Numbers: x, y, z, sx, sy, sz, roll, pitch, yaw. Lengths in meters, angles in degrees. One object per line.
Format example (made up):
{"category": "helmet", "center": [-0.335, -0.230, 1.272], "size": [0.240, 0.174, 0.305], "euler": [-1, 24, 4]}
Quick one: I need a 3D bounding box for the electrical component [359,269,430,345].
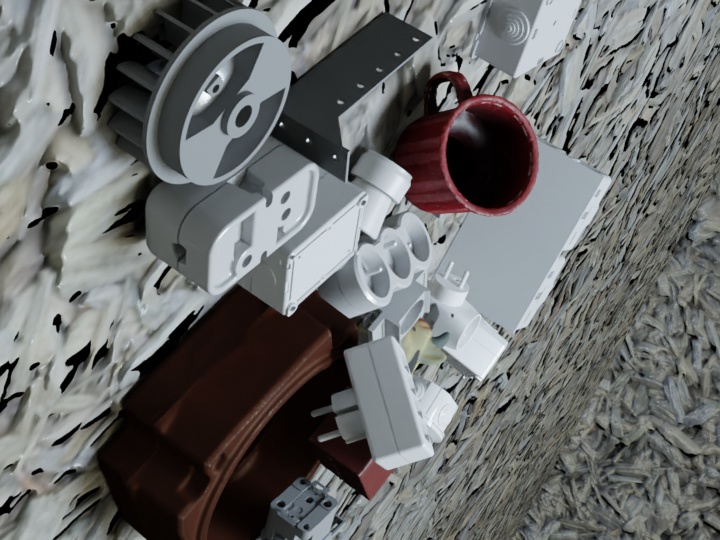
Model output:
{"category": "electrical component", "center": [0.024, 0.027, 0.957], "size": [0.081, 0.064, 0.042], "euler": [-49, 159, -22]}

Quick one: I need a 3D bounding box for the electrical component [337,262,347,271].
{"category": "electrical component", "center": [-0.038, -0.012, 0.781], "size": [0.062, 0.043, 0.043], "euler": [-30, 147, -50]}

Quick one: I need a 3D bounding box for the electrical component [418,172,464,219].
{"category": "electrical component", "center": [0.070, -0.082, 0.928], "size": [0.066, 0.048, 0.055], "euler": [-49, 167, -20]}

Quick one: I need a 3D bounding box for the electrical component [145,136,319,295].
{"category": "electrical component", "center": [-0.077, -0.038, 0.623], "size": [0.095, 0.059, 0.053], "euler": [-42, 155, -37]}

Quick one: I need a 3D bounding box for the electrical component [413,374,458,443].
{"category": "electrical component", "center": [0.071, 0.162, 1.256], "size": [0.051, 0.080, 0.080], "euler": [-56, 161, -19]}

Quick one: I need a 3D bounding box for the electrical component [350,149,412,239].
{"category": "electrical component", "center": [0.008, -0.058, 0.816], "size": [0.055, 0.045, 0.045], "euler": [-57, 161, -1]}

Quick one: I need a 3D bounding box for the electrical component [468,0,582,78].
{"category": "electrical component", "center": [0.143, -0.215, 0.893], "size": [0.100, 0.048, 0.099], "euler": [-34, 152, -44]}

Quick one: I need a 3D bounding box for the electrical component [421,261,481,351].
{"category": "electrical component", "center": [0.086, 0.029, 1.086], "size": [0.043, 0.077, 0.079], "euler": [-25, 143, -56]}

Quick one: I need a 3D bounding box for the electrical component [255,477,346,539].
{"category": "electrical component", "center": [-0.048, 0.199, 0.834], "size": [0.081, 0.042, 0.063], "euler": [-37, 149, -46]}

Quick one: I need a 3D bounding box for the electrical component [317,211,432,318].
{"category": "electrical component", "center": [0.000, 0.000, 0.875], "size": [0.074, 0.052, 0.138], "euler": [-20, -171, 30]}

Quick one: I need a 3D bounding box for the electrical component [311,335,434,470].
{"category": "electrical component", "center": [0.003, 0.101, 0.767], "size": [0.076, 0.083, 0.047], "euler": [-18, 160, 6]}

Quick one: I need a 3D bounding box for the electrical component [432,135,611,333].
{"category": "electrical component", "center": [0.172, -0.041, 1.140], "size": [0.186, 0.105, 0.060], "euler": [-62, 160, 14]}

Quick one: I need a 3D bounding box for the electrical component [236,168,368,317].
{"category": "electrical component", "center": [-0.041, -0.029, 0.721], "size": [0.096, 0.061, 0.061], "euler": [-43, 156, -35]}

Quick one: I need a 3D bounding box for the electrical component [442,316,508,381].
{"category": "electrical component", "center": [0.107, 0.070, 1.187], "size": [0.061, 0.096, 0.062], "euler": [-53, -171, -10]}
